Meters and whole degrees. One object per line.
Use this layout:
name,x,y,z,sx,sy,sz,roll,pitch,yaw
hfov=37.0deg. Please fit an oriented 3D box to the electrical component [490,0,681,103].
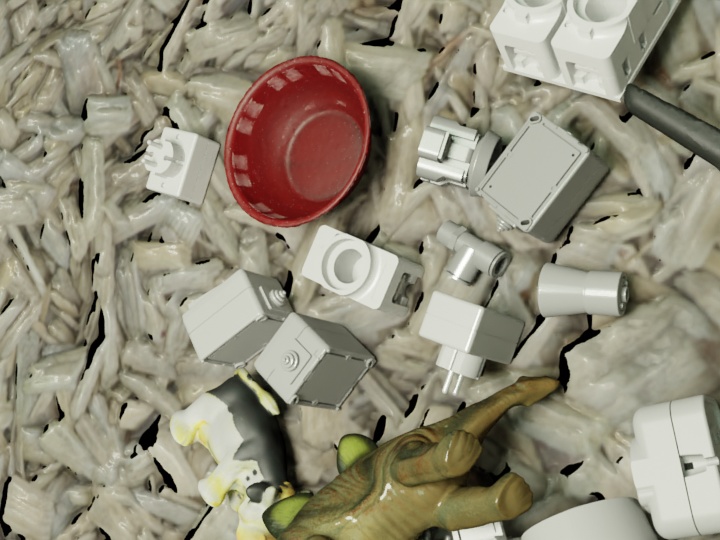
electrical component,0.194,-0.234,0.840,0.105,0.060,0.186,23,74,33

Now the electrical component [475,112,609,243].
electrical component,0.145,-0.067,0.868,0.062,0.061,0.096,43,103,31

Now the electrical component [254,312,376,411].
electrical component,-0.045,0.077,0.933,0.061,0.096,0.061,43,103,31

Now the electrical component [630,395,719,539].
electrical component,0.233,0.143,0.774,0.059,0.054,0.095,-17,71,27

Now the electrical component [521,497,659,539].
electrical component,0.168,0.206,0.778,0.099,0.099,0.064,-30,60,23

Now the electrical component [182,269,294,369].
electrical component,-0.108,0.040,1.001,0.096,0.062,0.061,-37,63,20

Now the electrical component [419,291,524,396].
electrical component,0.084,0.065,0.864,0.047,0.083,0.075,20,90,33

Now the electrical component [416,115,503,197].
electrical component,0.085,-0.095,0.907,0.057,0.078,0.058,18,89,14

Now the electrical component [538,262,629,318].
electrical component,0.177,0.017,0.844,0.065,0.044,0.044,3,81,27

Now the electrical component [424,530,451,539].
electrical component,0.058,0.249,0.863,0.083,0.047,0.075,4,82,32

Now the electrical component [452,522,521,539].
electrical component,0.104,0.231,0.829,0.042,0.064,0.081,-22,69,25

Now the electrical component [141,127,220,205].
electrical component,-0.189,-0.109,1.073,0.047,0.077,0.065,16,89,32

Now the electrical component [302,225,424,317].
electrical component,0.000,0.000,0.946,0.089,0.056,0.050,24,93,33
